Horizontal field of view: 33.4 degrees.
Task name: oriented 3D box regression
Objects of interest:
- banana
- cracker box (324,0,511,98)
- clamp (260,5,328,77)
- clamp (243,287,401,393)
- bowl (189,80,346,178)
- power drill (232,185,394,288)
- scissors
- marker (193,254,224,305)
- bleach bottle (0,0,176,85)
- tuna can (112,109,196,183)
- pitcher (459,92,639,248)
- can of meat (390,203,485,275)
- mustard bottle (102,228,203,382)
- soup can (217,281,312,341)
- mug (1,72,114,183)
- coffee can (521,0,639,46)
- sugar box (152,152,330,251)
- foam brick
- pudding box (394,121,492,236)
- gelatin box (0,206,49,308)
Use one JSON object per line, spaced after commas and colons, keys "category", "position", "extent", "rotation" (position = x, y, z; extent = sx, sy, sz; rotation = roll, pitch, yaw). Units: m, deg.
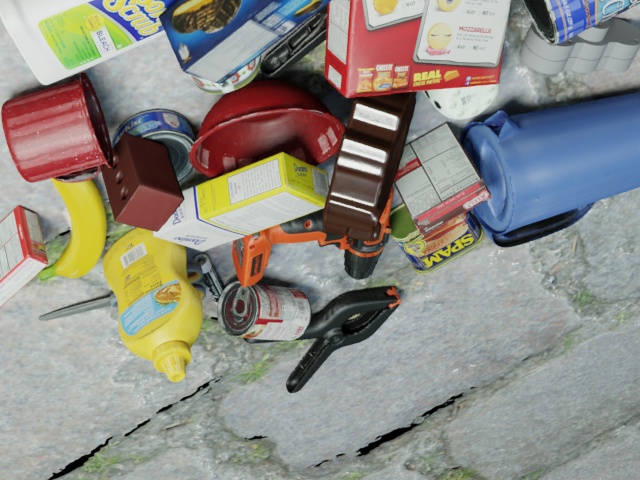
{"category": "banana", "position": [-0.261, -0.018, 1.135], "extent": [0.069, 0.037, 0.198], "rotation": [-6, 138, -22]}
{"category": "cracker box", "position": [0.092, -0.245, 0.972], "extent": [0.164, 0.072, 0.214], "rotation": [-8, 120, -20]}
{"category": "clamp", "position": [0.010, -0.226, 1.020], "extent": [0.171, 0.039, 0.120], "rotation": [-27, 157, -3]}
{"category": "clamp", "position": [0.007, 0.118, 1.420], "extent": [0.210, 0.036, 0.164], "rotation": [-33, 140, 9]}
{"category": "bowl", "position": [-0.056, -0.116, 1.084], "extent": [0.162, 0.055, 0.162], "rotation": [-10, 160, -4]}
{"category": "power drill", "position": [-0.008, 0.002, 1.265], "extent": [0.187, 0.057, 0.184], "rotation": [-13, 145, -15]}
{"category": "scissors", "position": [-0.223, 0.075, 1.271], "extent": [0.202, 0.016, 0.096], "rotation": [-22, 149, 14]}
{"category": "marker", "position": [-0.128, 0.059, 1.302], "extent": [0.020, 0.020, 0.121], "rotation": [-22, 141, -1]}
{"category": "bleach bottle", "position": [-0.148, -0.226, 0.931], "extent": [0.251, 0.068, 0.102], "rotation": [-23, 147, -2]}
{"category": "tuna can", "position": [-0.169, -0.091, 1.098], "extent": [0.086, 0.034, 0.086], "rotation": [-13, 140, -12]}
{"category": "pitcher", "position": [0.294, -0.089, 1.251], "extent": [0.242, 0.145, 0.149], "rotation": [-14, 173, -15]}
{"category": "can of meat", "position": [0.141, -0.015, 1.318], "extent": [0.102, 0.057, 0.083], "rotation": [-31, 138, 10]}
{"category": "mustard bottle", "position": [-0.176, 0.072, 1.157], "extent": [0.096, 0.192, 0.058], "rotation": [-31, 140, 10]}
{"category": "soup can", "position": [-0.067, 0.088, 1.314], "extent": [0.102, 0.068, 0.069], "rotation": [10, 132, -49]}
{"category": "mug", "position": [-0.246, -0.096, 1.015], "extent": [0.081, 0.093, 0.117], "rotation": [-16, 145, -1]}
{"category": "coffee can", "position": [0.273, -0.268, 1.052], "extent": [0.140, 0.103, 0.102], "rotation": [-26, 141, 4]}
{"category": "sugar box", "position": [-0.085, -0.038, 1.136], "extent": [0.176, 0.048, 0.093], "rotation": [-16, 161, 28]}
{"category": "foam brick", "position": [-0.175, -0.056, 1.045], "extent": [0.051, 0.078, 0.053], "rotation": [16, 127, -39]}
{"category": "pudding box", "position": [0.130, -0.070, 1.203], "extent": [0.090, 0.113, 0.039], "rotation": [-29, 137, 7]}
{"category": "gelatin box", "position": [-0.327, 0.020, 1.118], "extent": [0.089, 0.073, 0.030], "rotation": [-40, 139, 20]}
